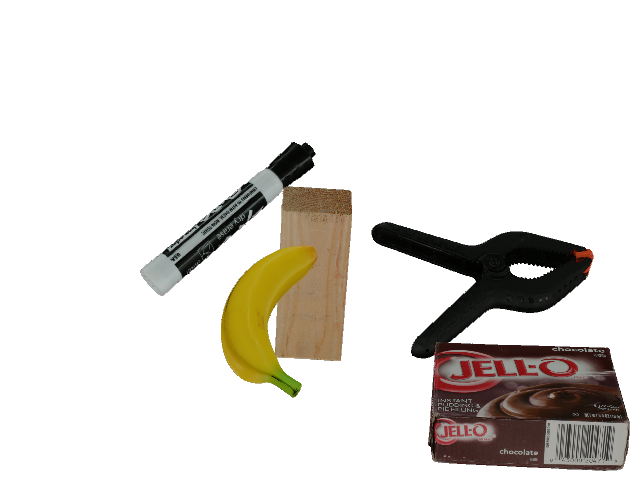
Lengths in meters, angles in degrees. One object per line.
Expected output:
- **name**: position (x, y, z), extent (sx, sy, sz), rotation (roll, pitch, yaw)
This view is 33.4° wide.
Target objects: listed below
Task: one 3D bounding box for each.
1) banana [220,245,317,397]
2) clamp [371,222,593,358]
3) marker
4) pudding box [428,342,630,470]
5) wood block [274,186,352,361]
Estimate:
- **banana**: position (-0.044, 0.058, 0.873), extent (0.069, 0.037, 0.197), rotation (21, 33, -9)
- **clamp**: position (0.161, 0.041, 1.019), extent (0.210, 0.164, 0.036), rotation (-2, -43, -5)
- **marker**: position (-0.049, -0.015, 0.597), extent (0.121, 0.020, 0.020), rotation (-42, 14, -17)
- **pudding box**: position (0.124, 0.098, 0.648), extent (0.113, 0.039, 0.090), rotation (3, 24, 6)
- **wood block**: position (-0.010, 0.043, 1.388), extent (0.090, 0.206, 0.091), rotation (3, 23, -1)
